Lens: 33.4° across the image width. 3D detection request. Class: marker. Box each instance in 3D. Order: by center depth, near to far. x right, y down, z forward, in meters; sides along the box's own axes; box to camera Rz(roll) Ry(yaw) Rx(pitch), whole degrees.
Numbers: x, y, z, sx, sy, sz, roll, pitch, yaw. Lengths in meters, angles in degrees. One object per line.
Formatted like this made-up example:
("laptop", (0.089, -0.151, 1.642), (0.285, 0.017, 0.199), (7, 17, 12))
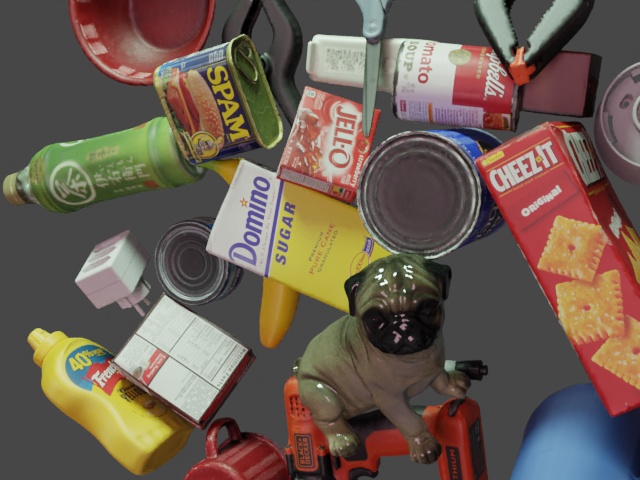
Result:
("marker", (0.095, 0.119, 0.981), (0.121, 0.020, 0.020), (-2, 96, 23))

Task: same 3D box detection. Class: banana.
("banana", (-0.053, 0.003, 1.018), (0.070, 0.037, 0.198), (-19, 92, 19))

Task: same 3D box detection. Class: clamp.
("clamp", (0.167, -0.222, 0.856), (0.165, 0.036, 0.210), (11, 70, 26))
("clamp", (-0.045, -0.154, 0.997), (0.120, 0.039, 0.171), (11, 105, 11))

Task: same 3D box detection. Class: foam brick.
("foam brick", (0.198, -0.128, 0.874), (0.051, 0.078, 0.053), (9, 101, 20))

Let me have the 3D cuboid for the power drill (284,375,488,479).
("power drill", (0.058, 0.214, 0.988), (0.188, 0.057, 0.184), (-3, 101, 22))

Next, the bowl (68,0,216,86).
("bowl", (-0.160, -0.229, 1.025), (0.162, 0.055, 0.162), (3, 98, 23))

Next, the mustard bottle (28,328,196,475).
("mustard bottle", (-0.222, 0.153, 1.079), (0.192, 0.096, 0.058), (36, 115, 16))

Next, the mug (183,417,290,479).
("mug", (-0.085, 0.231, 1.038), (0.093, 0.081, 0.117), (-9, 93, 24))

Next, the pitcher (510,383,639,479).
("pitcher", (0.210, 0.205, 0.821), (0.145, 0.242, 0.149), (10, 106, 18))

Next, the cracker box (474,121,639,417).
("cracker box", (0.216, 0.013, 0.838), (0.072, 0.164, 0.214), (-28, 86, 21))

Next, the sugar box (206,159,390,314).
("sugar box", (-0.006, 0.001, 0.968), (0.176, 0.048, 0.093), (22, 97, 1))

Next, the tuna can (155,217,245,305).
("tuna can", (-0.119, 0.021, 1.052), (0.086, 0.033, 0.086), (3, 98, 23))

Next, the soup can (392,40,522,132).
("soup can", (0.116, -0.129, 0.888), (0.102, 0.068, 0.068), (8, 100, 14))

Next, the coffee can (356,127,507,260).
("coffee can", (0.102, -0.042, 0.891), (0.103, 0.140, 0.103), (3, 98, 23))

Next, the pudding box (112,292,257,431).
("pudding box", (-0.133, 0.118, 1.047), (0.113, 0.039, 0.090), (32, 73, 15))

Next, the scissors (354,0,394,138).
("scissors", (0.033, -0.195, 0.942), (0.096, 0.016, 0.202), (17, 87, 26))

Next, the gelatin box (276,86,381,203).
("gelatin box", (0.009, -0.086, 0.949), (0.073, 0.030, 0.089), (18, 65, -3))

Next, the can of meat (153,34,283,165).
("can of meat", (-0.092, -0.124, 0.965), (0.084, 0.057, 0.102), (-12, 108, 24))
